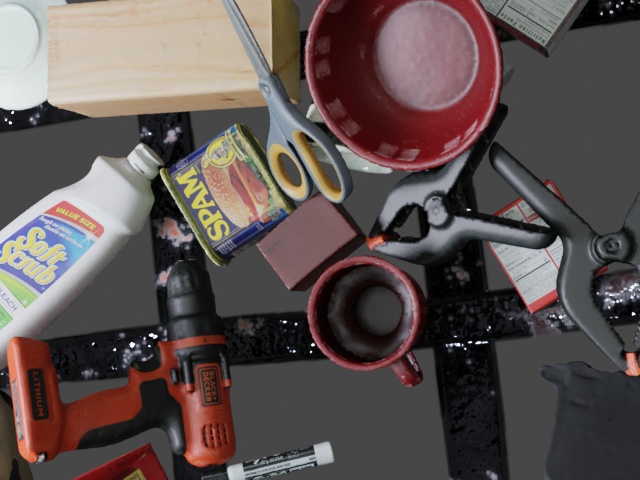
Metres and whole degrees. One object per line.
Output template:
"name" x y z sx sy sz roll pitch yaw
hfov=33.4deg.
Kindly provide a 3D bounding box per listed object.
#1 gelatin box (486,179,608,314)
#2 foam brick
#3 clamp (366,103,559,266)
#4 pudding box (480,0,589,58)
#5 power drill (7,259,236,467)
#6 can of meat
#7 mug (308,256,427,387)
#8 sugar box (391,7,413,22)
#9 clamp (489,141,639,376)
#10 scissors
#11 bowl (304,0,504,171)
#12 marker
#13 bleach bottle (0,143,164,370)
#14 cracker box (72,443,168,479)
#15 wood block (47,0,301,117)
"gelatin box" 0.184 0.005 0.886 0.073 0.030 0.089 -33 79 13
"foam brick" -0.006 0.001 0.926 0.078 0.051 0.053 -39 78 10
"clamp" 0.112 -0.019 0.868 0.172 0.039 0.120 -39 67 40
"pudding box" 0.185 -0.223 0.891 0.090 0.039 0.113 36 99 13
"power drill" -0.168 0.111 0.918 0.187 0.057 0.184 -5 75 -22
"can of meat" -0.078 -0.041 0.946 0.084 0.057 0.102 -33 81 8
"mug" 0.051 0.070 0.892 0.093 0.081 0.117 -37 79 11
"sugar box" 0.041 -0.217 0.901 0.176 0.093 0.048 34 96 14
"clamp" 0.237 -0.001 0.835 0.165 0.036 0.210 -18 81 16
"scissors" -0.044 -0.111 0.871 0.016 0.096 0.202 -36 91 -33
"bowl" 0.071 -0.138 0.823 0.162 0.055 0.162 10 113 25
"marker" -0.048 0.198 0.929 0.121 0.020 0.020 -13 84 -3
"bleach bottle" -0.246 0.003 0.987 0.251 0.068 0.102 -45 78 7
"cracker box" -0.171 0.303 0.898 0.072 0.163 0.214 -40 75 46
"wood block" -0.128 -0.163 0.946 0.206 0.090 0.090 -2 88 15
